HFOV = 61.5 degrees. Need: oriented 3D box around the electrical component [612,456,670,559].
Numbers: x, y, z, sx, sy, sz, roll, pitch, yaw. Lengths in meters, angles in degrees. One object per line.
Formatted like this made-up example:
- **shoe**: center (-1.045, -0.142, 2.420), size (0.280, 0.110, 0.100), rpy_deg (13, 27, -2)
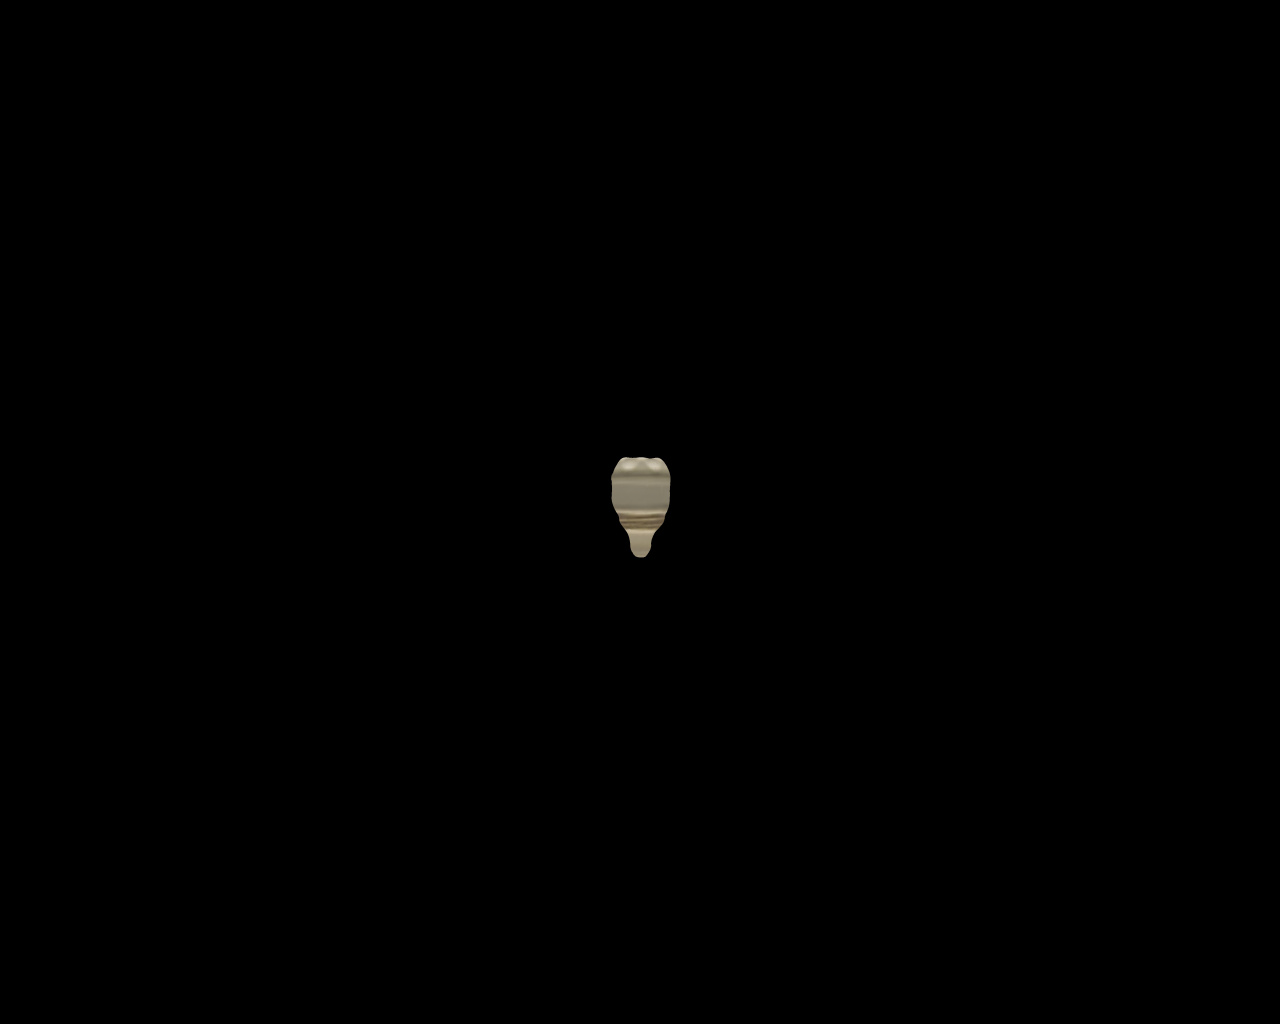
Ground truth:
- **electrical component**: center (0.001, -0.003, 0.650), size (0.035, 0.061, 0.035), rpy_deg (0, 0, 0)
